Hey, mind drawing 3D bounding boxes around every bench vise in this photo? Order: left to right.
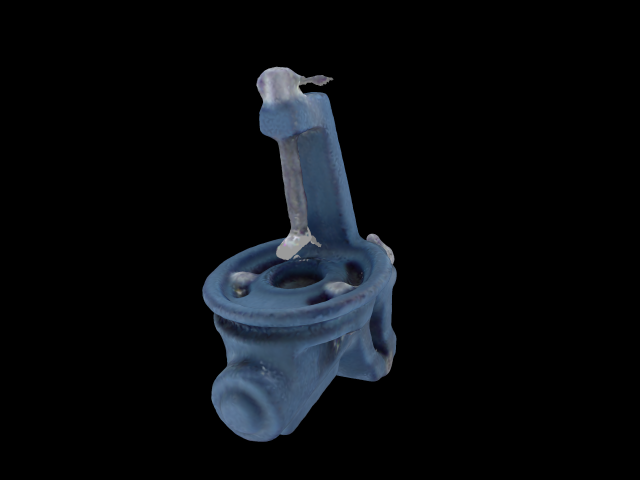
[{"bbox_3d":[-0.008,0.001,0.402,0.121,0.220,0.208,1,7,10],"label":"bench vise"}]
